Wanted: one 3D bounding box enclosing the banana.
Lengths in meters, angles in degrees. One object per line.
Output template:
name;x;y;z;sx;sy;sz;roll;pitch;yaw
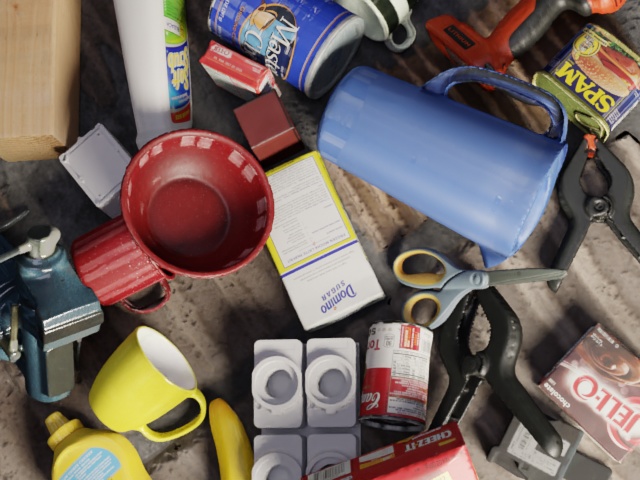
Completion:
banana;-0.098;0.267;1.109;0.070;0.037;0.198;8;80;9

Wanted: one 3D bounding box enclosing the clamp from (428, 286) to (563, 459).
clamp;0.171;0.133;1.071;0.165;0.036;0.210;-10;65;39

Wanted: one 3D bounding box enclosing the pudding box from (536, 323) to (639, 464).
pudding box;0.290;0.155;1.078;0.113;0.039;0.090;44;87;13

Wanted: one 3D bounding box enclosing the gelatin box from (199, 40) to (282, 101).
gelatin box;-0.085;-0.179;1.168;0.073;0.089;0.030;28;84;12

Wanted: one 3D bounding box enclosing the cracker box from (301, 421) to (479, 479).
cracker box;0.094;0.304;1.021;0.164;0.072;0.213;-21;100;3

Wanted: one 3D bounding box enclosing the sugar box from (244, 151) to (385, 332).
sugar box;-0.008;0.002;1.145;0.093;0.048;0.176;-25;79;5

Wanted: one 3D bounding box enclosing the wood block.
wood block;-0.327;-0.201;1.205;0.090;0.091;0.206;-3;79;7

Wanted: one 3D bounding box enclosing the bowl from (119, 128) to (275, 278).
bowl;-0.131;-0.032;1.112;0.162;0.055;0.162;5;72;-17

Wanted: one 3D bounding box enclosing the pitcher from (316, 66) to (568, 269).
pitcher;0.127;-0.096;1.105;0.243;0.145;0.149;27;60;15

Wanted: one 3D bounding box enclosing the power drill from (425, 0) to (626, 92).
power drill;0.208;-0.263;1.149;0.188;0.057;0.185;-41;53;4

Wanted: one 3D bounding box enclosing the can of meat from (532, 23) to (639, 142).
can of meat;0.292;-0.169;1.134;0.102;0.057;0.084;43;85;13

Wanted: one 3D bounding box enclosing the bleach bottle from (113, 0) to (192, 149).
bleach bottle;-0.176;-0.171;1.185;0.068;0.102;0.251;-10;84;15

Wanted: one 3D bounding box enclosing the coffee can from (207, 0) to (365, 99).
coffee can;-0.037;-0.234;1.166;0.140;0.103;0.103;35;85;13

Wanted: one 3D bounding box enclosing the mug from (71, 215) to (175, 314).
mug;-0.208;0.028;1.152;0.081;0.093;0.117;-27;112;7

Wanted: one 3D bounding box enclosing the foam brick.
foam brick;-0.055;-0.121;1.159;0.051;0.078;0.053;-27;75;2

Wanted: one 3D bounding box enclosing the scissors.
scissors;0.153;0.058;1.081;0.202;0.016;0.096;14;97;41

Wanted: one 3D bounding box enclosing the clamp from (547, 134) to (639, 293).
clamp;0.301;-0.025;1.113;0.120;0.039;0.171;5;79;3

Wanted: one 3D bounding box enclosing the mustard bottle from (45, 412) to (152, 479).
mustard bottle;-0.224;0.257;1.116;0.096;0.058;0.192;-46;76;13

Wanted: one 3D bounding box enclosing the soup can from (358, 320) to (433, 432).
soup can;0.079;0.139;1.089;0.068;0.068;0.102;5;72;8
